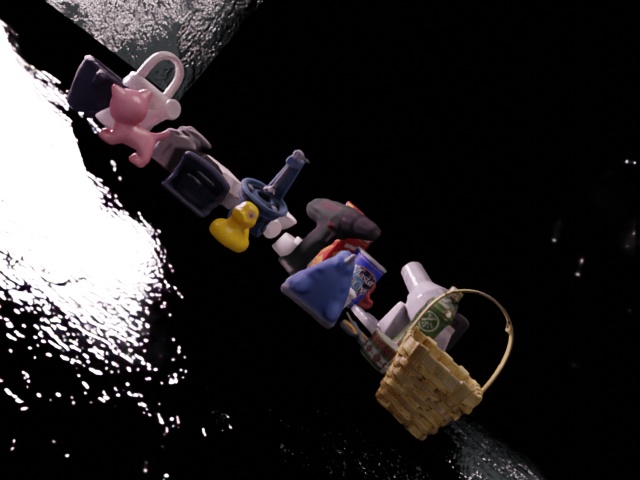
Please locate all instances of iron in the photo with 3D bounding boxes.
[{"bbox_3d":[0.017,0.070,1.097,0.119,0.141,0.258,41,4,-2],"label":"iron"}]

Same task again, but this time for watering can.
[{"bbox_3d":[-0.341,-0.287,1.147,0.172,0.194,0.101,42,4,10],"label":"watering can"}]

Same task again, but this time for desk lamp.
[{"bbox_3d":[0.216,0.168,1.448,0.118,0.213,0.202,38,5,-42],"label":"desk lamp"}]

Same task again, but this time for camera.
[{"bbox_3d":[-0.281,-0.181,1.268,0.137,0.100,0.143,41,4,-2],"label":"camera"}]

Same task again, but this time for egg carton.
[{"bbox_3d":[-0.249,-0.142,1.392,0.150,0.069,0.108,44,5,38],"label":"egg carton"}]

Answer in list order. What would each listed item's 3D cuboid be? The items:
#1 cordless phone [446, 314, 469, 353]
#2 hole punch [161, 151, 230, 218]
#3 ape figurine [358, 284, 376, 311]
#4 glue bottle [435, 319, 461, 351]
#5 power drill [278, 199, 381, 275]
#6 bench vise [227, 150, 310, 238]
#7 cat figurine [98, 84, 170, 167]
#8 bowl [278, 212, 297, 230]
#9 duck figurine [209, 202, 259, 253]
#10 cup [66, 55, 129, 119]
[{"bbox_3d":[0.298,0.252,1.536,0.147,0.185,0.094,43,4,25],"label":"cordless phone"},{"bbox_3d":[-0.223,-0.104,1.052,0.109,0.091,0.101,41,4,-8],"label":"hole punch"},{"bbox_3d":[0.124,0.152,1.631,0.076,0.092,0.077,38,5,-44],"label":"ape figurine"},{"bbox_3d":[0.292,0.263,1.442,0.078,0.173,0.037,41,4,-14],"label":"glue bottle"},{"bbox_3d":[0.012,0.005,1.288,0.076,0.208,0.228,38,5,-41],"label":"power drill"},{"bbox_3d":[-0.113,-0.113,1.281,0.122,0.219,0.207,41,4,-12],"label":"bench vise"},{"bbox_3d":[-0.327,-0.210,1.012,0.128,0.117,0.067,40,4,-22],"label":"cat figurine"},{"bbox_3d":[-0.150,-0.079,1.623,0.167,0.074,0.167,41,4,-3],"label":"bowl"},{"bbox_3d":[-0.145,-0.030,1.038,0.077,0.086,0.105,42,4,10],"label":"duck figurine"},{"bbox_3d":[-0.402,-0.263,1.015,0.092,0.095,0.117,40,4,-21],"label":"cup"}]
